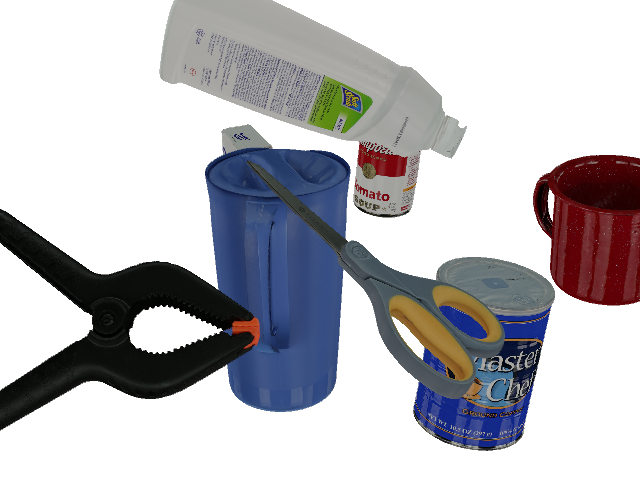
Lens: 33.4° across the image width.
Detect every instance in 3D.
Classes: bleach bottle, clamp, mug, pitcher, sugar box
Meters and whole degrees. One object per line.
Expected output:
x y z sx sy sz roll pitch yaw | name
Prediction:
-0.003 -0.127 0.872 0.251 0.068 0.103 25 -35 1 | bleach bottle
-0.147 0.049 0.724 0.210 0.164 0.036 -4 -20 -4 | clamp
0.202 -0.011 0.783 0.093 0.081 0.117 -25 36 -33 | mug
-0.040 0.043 1.015 0.149 0.243 0.145 -18 30 -34 | pitcher
-0.088 -0.044 1.311 0.048 0.176 0.093 -12 26 -17 | sugar box

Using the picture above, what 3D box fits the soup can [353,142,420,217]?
0.073 -0.085 1.168 0.068 0.102 0.068 4 29 -3 | soup can

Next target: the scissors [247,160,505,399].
0.040 0.015 0.662 0.096 0.016 0.202 -7 49 -40 | scissors

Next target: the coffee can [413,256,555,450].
0.143 0.099 0.946 0.103 0.140 0.103 6 23 -3 | coffee can
